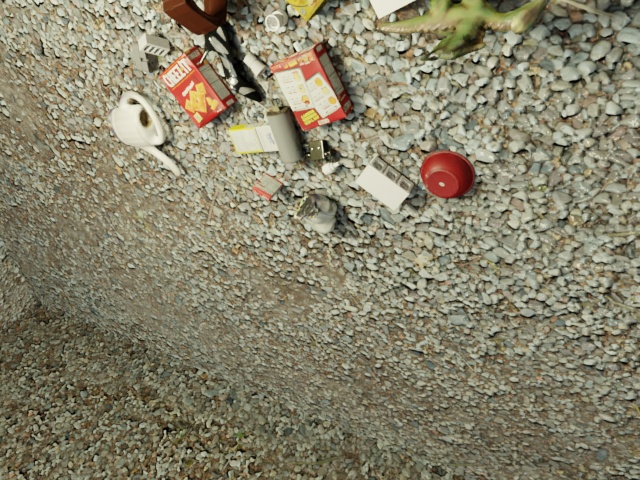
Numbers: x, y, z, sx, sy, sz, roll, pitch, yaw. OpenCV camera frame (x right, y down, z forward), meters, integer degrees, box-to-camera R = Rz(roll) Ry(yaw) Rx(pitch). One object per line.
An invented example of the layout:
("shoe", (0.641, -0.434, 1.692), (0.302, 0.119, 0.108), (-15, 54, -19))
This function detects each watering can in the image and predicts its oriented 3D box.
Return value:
("watering can", (-0.652, -0.382, 1.900), (0.224, 0.106, 0.340), (3, 128, 31))

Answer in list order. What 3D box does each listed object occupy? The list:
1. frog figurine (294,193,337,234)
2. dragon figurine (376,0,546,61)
("frog figurine", (0.005, -0.089, 1.767), (0.136, 0.125, 0.158), (-25, 148, 34))
("dragon figurine", (0.286, -0.472, 1.149), (0.409, 0.248, 0.120), (-4, 129, 31))
